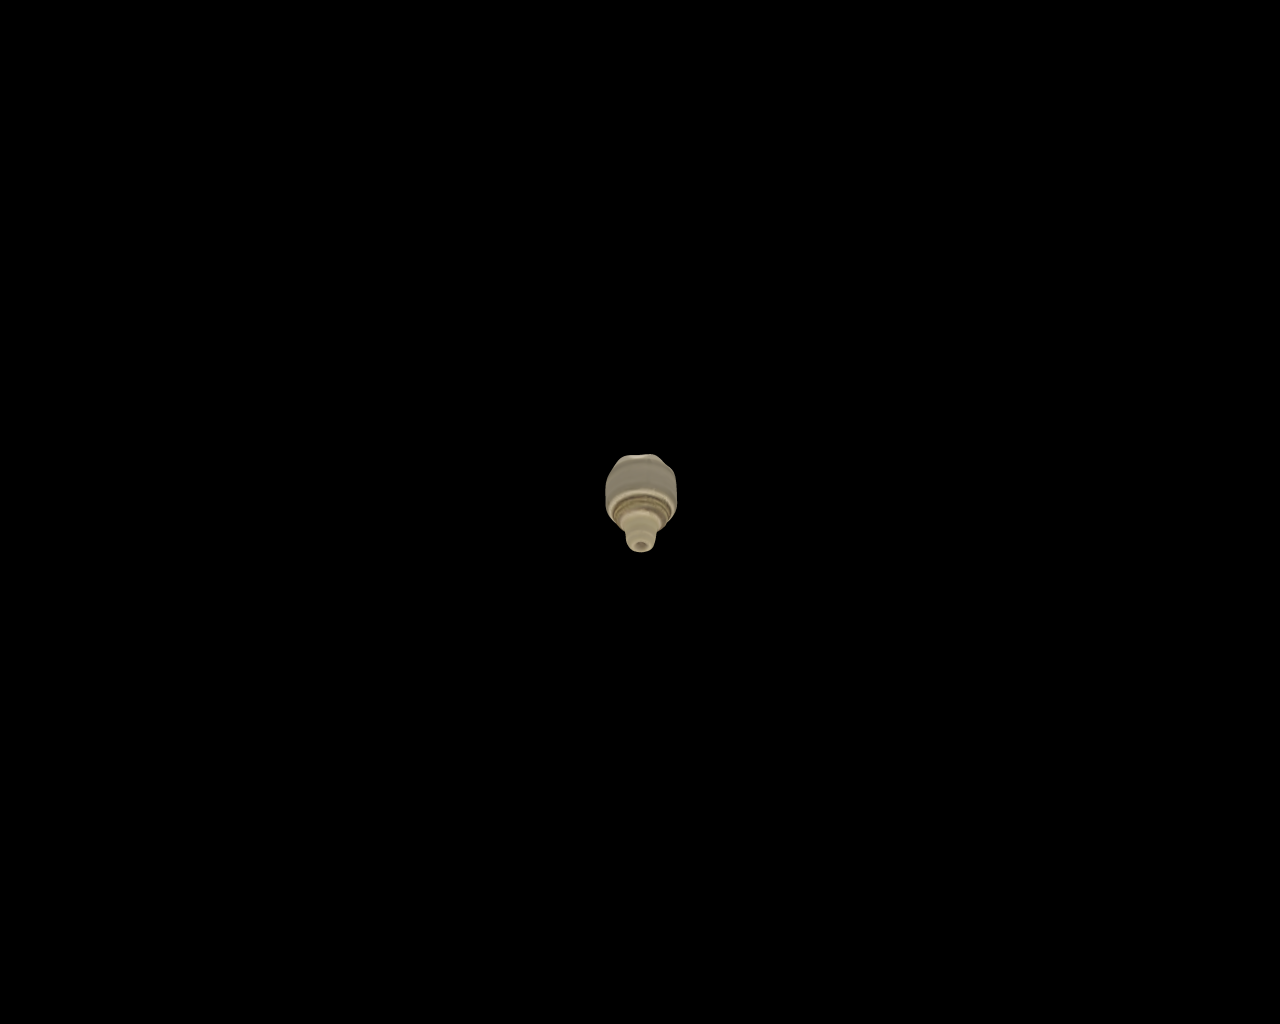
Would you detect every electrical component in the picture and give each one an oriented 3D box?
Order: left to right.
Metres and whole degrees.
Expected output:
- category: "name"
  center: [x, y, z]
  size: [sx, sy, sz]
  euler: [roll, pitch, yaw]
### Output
- category: "electrical component"
  center: [0.001, -0.003, 0.650]
  size: [0.043, 0.062, 0.043]
  euler: [0, -40, 0]
